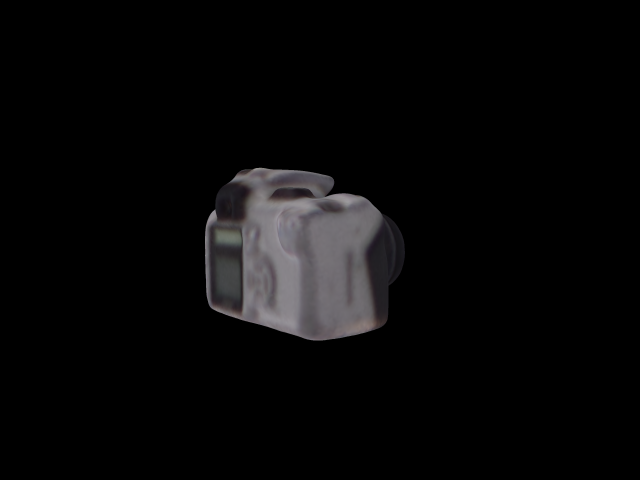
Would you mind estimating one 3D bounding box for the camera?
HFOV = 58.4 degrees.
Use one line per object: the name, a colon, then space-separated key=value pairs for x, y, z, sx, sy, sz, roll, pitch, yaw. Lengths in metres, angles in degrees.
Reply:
camera: x=0.004 y=0.001 z=0.400 sx=0.137 sy=0.101 sz=0.142 roll=-3 pitch=5 yaw=-37
